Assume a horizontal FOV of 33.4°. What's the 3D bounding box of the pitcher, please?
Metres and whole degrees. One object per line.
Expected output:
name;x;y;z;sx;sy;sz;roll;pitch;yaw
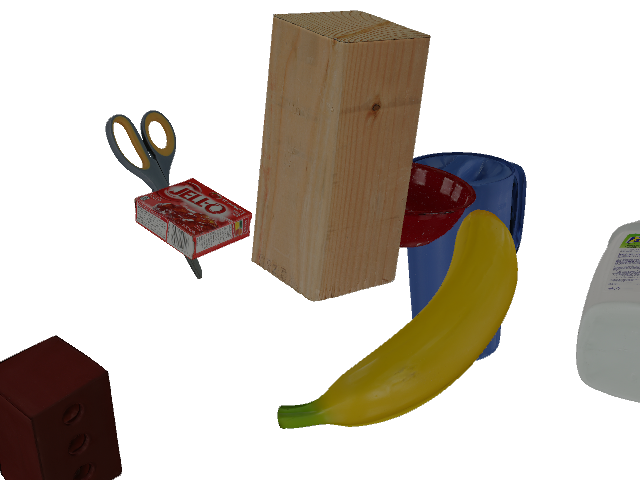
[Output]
pitcher;0.175;0.018;1.304;0.149;0.243;0.145;1;22;9

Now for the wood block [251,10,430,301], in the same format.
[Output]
wood block;0.013;-0.069;0.845;0.090;0.206;0.090;-12;30;-37

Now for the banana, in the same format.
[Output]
banana;0.061;0.038;0.554;0.070;0.037;0.197;18;41;33

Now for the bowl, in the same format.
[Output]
bowl;0.079;-0.035;1.118;0.162;0.055;0.162;6;22;-2

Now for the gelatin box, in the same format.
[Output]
gelatin box;-0.122;-0.023;1.014;0.089;0.030;0.073;31;38;34

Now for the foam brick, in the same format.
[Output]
foam brick;-0.150;0.104;0.600;0.051;0.078;0.052;26;41;36

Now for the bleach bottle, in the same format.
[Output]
bleach bottle;0.244;0.033;0.747;0.103;0.068;0.250;9;20;19

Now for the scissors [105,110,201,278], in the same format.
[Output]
scissors;-0.168;-0.062;1.205;0.016;0.201;0.096;-20;20;44
